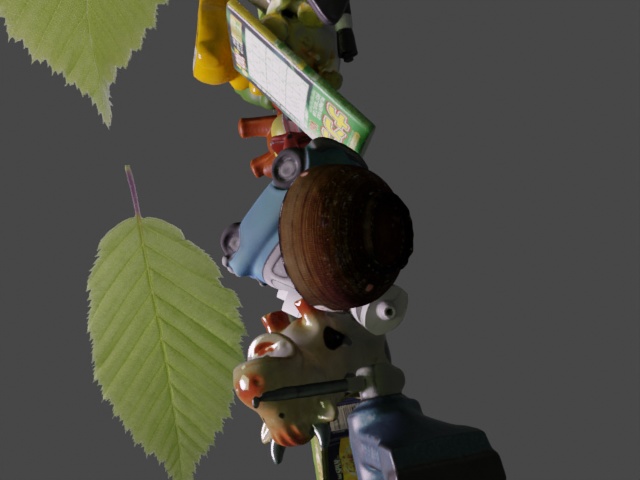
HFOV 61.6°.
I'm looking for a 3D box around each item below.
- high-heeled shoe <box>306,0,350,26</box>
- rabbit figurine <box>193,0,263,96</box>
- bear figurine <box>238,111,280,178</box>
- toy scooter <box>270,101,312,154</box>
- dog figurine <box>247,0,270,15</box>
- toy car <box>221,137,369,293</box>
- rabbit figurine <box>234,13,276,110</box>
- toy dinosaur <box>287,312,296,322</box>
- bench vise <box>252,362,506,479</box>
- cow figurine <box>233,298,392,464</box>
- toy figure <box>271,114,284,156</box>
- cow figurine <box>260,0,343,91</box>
[{"bbox_3d":[-0.010,-0.286,0.443,0.145,0.086,0.248,-128,35,-85],"label":"high-heeled shoe"},{"bbox_3d":[-0.084,-0.261,0.741,0.162,0.173,0.121,-128,49,-60],"label":"rabbit figurine"},{"bbox_3d":[-0.068,-0.139,0.912,0.196,0.132,0.120,-97,-8,-56],"label":"bear figurine"},{"bbox_3d":[-0.024,-0.145,0.636,0.135,0.075,0.183,-24,-73,-75],"label":"toy scooter"},{"bbox_3d":[-0.107,-0.352,0.705,0.121,0.191,0.172,139,122,-82],"label":"dog figurine"},{"bbox_3d":[-0.009,-0.005,0.489,0.109,0.161,0.103,25,-157,-52],"label":"toy car"},{"bbox_3d":[-0.087,-0.318,0.917,0.159,0.121,0.170,-96,16,-66],"label":"rabbit figurine"},{"bbox_3d":[-0.015,0.158,0.923,0.472,0.105,0.198,-133,42,-64],"label":"toy dinosaur"},{"bbox_3d":[0.037,0.206,0.367,0.224,0.129,0.240,67,154,19],"label":"bench vise"},{"bbox_3d":[-0.002,0.118,0.485,0.195,0.085,0.127,10,-125,-54],"label":"cow figurine"},{"bbox_3d":[-0.023,-0.092,0.761,0.089,0.082,0.180,-144,49,-82],"label":"toy figure"},{"bbox_3d":[-0.021,-0.233,0.527,0.167,0.068,0.098,67,-156,-54],"label":"cow figurine"}]
